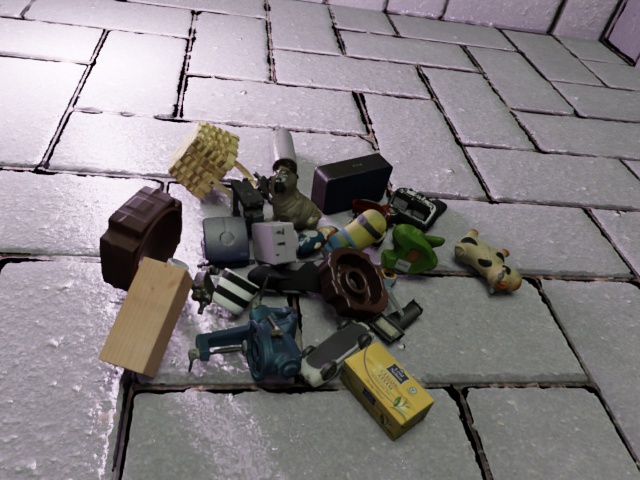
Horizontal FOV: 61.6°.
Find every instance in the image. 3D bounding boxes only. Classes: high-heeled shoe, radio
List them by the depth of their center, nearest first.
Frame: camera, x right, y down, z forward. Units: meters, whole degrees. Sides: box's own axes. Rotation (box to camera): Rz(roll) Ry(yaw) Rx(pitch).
[{"bbox_3d":[-0.048,0.088,1.288,0.145,0.086,0.248,-3,-5,45],"label":"high-heeled shoe"},{"bbox_3d":[0.089,-0.158,1.527,0.229,0.131,0.073,-16,48,-28],"label":"radio"}]

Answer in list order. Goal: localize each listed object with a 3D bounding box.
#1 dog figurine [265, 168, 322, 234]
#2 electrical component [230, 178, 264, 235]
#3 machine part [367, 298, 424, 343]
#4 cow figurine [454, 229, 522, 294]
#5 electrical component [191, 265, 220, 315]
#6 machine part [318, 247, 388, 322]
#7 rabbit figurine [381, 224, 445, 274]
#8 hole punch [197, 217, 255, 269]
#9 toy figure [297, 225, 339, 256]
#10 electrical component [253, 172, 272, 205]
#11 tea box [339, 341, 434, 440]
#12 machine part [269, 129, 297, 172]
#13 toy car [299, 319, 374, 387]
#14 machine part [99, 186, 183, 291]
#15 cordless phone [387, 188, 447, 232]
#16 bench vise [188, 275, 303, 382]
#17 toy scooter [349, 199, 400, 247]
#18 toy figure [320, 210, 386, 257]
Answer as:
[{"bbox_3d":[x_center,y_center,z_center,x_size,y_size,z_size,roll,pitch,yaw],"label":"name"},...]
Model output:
[{"bbox_3d":[-0.057,-0.105,1.386,0.172,0.190,0.121,-26,54,-38],"label":"dog figurine"},{"bbox_3d":[-0.185,-0.078,1.380,0.058,0.114,0.134,-15,48,-22],"label":"electrical component"},{"bbox_3d":[0.181,0.184,1.236,0.139,0.039,0.084,-29,47,-36],"label":"machine part"},{"bbox_3d":[0.439,0.063,1.402,0.195,0.085,0.127,39,41,24],"label":"cow figurine"},{"bbox_3d":[-0.251,0.103,1.180,0.045,0.078,0.102,-7,33,15],"label":"electrical component"},{"bbox_3d":[0.075,0.100,1.227,0.179,0.056,0.179,23,47,-28],"label":"machine part"},{"bbox_3d":[0.244,0.006,1.398,0.159,0.121,0.170,13,26,-5],"label":"rabbit figurine"},{"bbox_3d":[-0.229,0.006,1.298,0.142,0.092,0.116,-2,46,-21],"label":"hole punch"},{"bbox_3d":[-0.002,-0.002,1.385,0.154,0.057,0.064,-23,62,-36],"label":"toy figure"},{"bbox_3d":[-0.157,-0.145,1.496,0.094,0.021,0.063,49,32,-26],"label":"electrical component"},{"bbox_3d":[0.129,0.296,1.070,0.098,0.068,0.170,-24,51,-34],"label":"tea box"},{"bbox_3d":[-0.113,-0.265,1.641,0.079,0.079,0.243,1,41,-13],"label":"machine part"},{"bbox_3d":[0.034,0.232,1.130,0.074,0.056,0.202,32,43,30],"label":"toy car"},{"bbox_3d":[-0.383,0.002,1.174,0.087,0.201,0.201,23,41,6],"label":"machine part"},{"bbox_3d":[0.293,-0.107,1.577,0.147,0.088,0.184,31,33,21],"label":"cordless phone"},{"bbox_3d":[-0.148,0.196,1.079,0.240,0.128,0.224,-4,41,-25],"label":"bench vise"},{"bbox_3d":[0.132,-0.058,1.466,0.135,0.075,0.184,27,40,11],"label":"toy scooter"},{"bbox_3d":[0.085,-0.004,1.338,0.180,0.089,0.082,-30,68,-3],"label":"toy figure"}]
